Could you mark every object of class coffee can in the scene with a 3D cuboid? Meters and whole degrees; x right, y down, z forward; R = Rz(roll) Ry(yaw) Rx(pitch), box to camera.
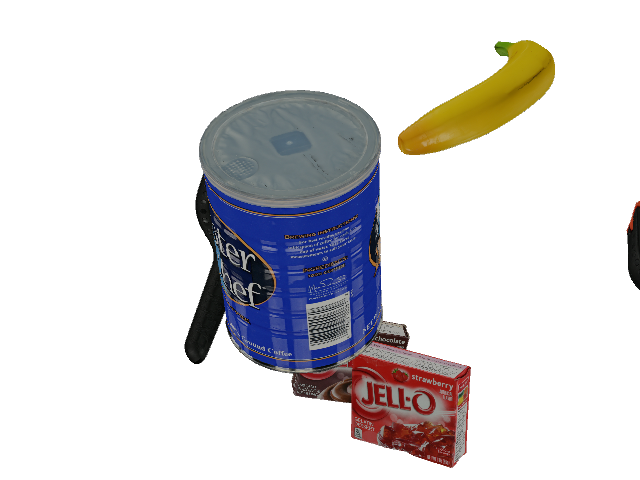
[{"bbox_3d":[-0.014,-0.004,0.643,0.103,0.140,0.103,-2,42,2],"label":"coffee can"}]

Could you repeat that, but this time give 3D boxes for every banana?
[{"bbox_3d":[0.130,-0.109,0.797,0.070,0.037,0.197,-11,21,39],"label":"banana"}]

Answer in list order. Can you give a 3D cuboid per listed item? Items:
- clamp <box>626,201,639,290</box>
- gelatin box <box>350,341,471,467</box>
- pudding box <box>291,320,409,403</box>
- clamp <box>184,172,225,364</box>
[{"bbox_3d":[0.268,0.036,0.700,0.120,0.039,0.171,-2,45,-19],"label":"clamp"},{"bbox_3d":[0.066,0.122,0.799,0.089,0.073,0.030,12,22,29],"label":"gelatin box"},{"bbox_3d":[0.032,0.128,1.152,0.113,0.090,0.039,8,23,-8],"label":"pudding box"},{"bbox_3d":[-0.059,0.001,0.995,0.164,0.210,0.036,-4,0,-38],"label":"clamp"}]
